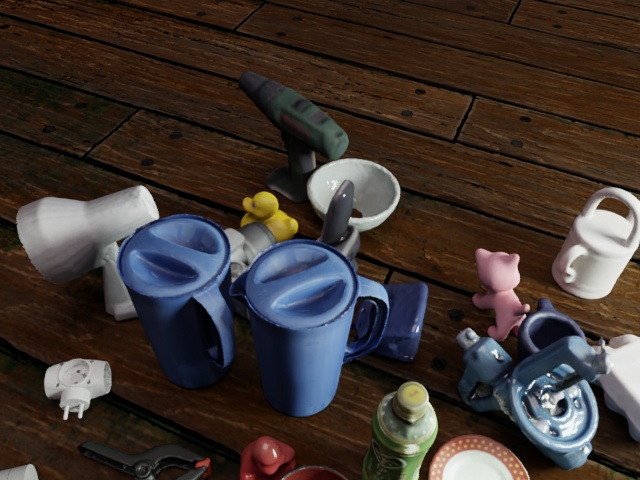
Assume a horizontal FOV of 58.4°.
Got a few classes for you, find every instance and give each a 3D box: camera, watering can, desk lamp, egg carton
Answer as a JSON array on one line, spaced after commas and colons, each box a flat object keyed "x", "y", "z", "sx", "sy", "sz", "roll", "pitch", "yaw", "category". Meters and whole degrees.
[{"x": -0.122, "y": 0.031, "z": 0.919, "sx": 0.142, "sy": 0.101, "sz": 0.137, "roll": 30, "pitch": 53, "yaw": 24, "category": "camera"}, {"x": 0.455, "y": -0.007, "z": 0.916, "sx": 0.100, "sy": 0.194, "sz": 0.173, "roll": 29, "pitch": 52, "yaw": 23, "category": "watering can"}, {"x": -0.307, "y": 0.016, "z": 0.847, "sx": 0.203, "sy": 0.214, "sz": 0.117, "roll": -12, "pitch": 48, "yaw": -13, "category": "desk lamp"}, {"x": 0.446, "y": 0.206, "z": 0.802, "sx": 0.107, "sy": 0.069, "sz": 0.150, "roll": -17, "pitch": 50, "yaw": -18, "category": "egg carton"}]

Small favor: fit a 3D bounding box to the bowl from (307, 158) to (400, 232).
[{"x": 0.058, "y": -0.069, "z": 1.038, "sx": 0.167, "sy": 0.075, "sz": 0.167, "roll": 1, "pitch": 47, "yaw": -1, "category": "bowl"}]

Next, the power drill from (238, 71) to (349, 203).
[{"x": -0.054, "y": -0.179, "z": 1.044, "sx": 0.229, "sy": 0.208, "sz": 0.076, "roll": 29, "pitch": 52, "yaw": 22, "category": "power drill"}]

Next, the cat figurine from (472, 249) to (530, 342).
[{"x": 0.284, "y": 0.074, "z": 0.885, "sx": 0.067, "sy": 0.118, "sz": 0.127, "roll": -10, "pitch": 48, "yaw": -12, "category": "cat figurine"}]

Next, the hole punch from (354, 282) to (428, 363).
[{"x": 0.105, "y": 0.116, "z": 0.856, "sx": 0.101, "sy": 0.091, "sz": 0.109, "roll": 12, "pitch": 48, "yaw": 9, "category": "hole punch"}]

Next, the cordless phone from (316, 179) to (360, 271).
[{"x": 0.008, "y": 0.003, "z": 0.893, "sx": 0.094, "sy": 0.185, "sz": 0.148, "roll": 18, "pitch": 49, "yaw": 14, "category": "cordless phone"}]

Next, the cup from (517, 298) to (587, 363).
[{"x": 0.321, "y": 0.153, "z": 0.829, "sx": 0.091, "sy": 0.095, "sz": 0.117, "roll": 4, "pitch": 47, "yaw": 2, "category": "cup"}]

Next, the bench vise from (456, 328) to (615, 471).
[{"x": 0.261, "y": 0.178, "z": 0.717, "sx": 0.207, "sy": 0.220, "sz": 0.122, "roll": 23, "pitch": 50, "yaw": 18, "category": "bench vise"}]

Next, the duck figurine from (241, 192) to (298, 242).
[{"x": -0.090, "y": -0.044, "z": 1.000, "sx": 0.104, "sy": 0.086, "sz": 0.077, "roll": 15, "pitch": 48, "yaw": 11, "category": "duck figurine"}]

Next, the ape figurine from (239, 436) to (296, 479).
[{"x": -0.066, "y": 0.273, "z": 0.701, "sx": 0.078, "sy": 0.092, "sz": 0.076, "roll": -19, "pitch": 50, "yaw": -19, "category": "ape figurine"}]
